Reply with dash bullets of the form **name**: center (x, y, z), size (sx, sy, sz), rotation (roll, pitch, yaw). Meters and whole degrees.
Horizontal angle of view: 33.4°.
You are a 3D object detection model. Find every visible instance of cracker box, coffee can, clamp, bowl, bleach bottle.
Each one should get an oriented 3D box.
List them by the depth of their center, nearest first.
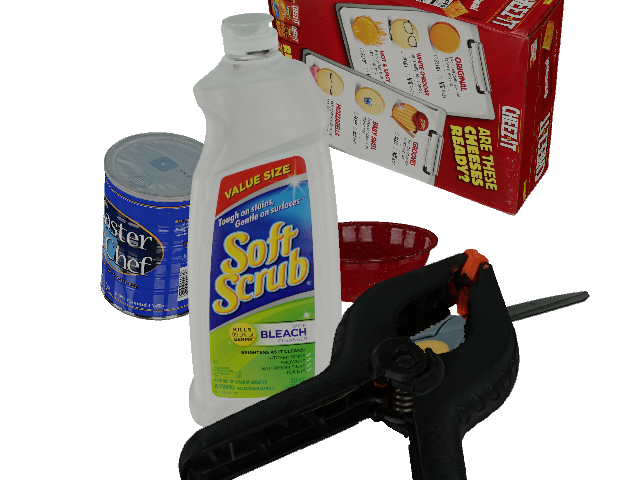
- **clamp**: center (0.040, 0.068, 0.434), size (0.120, 0.039, 0.171), rotation (31, 51, 22)
- **bleach bottle**: center (-0.041, -0.009, 0.642), size (0.102, 0.251, 0.068), rotation (-3, 25, 3)
- **cracker box**: center (0.069, -0.130, 0.806), size (0.214, 0.164, 0.072), rotation (22, 52, 25)
- **coffee can**: center (-0.147, -0.013, 0.974), size (0.102, 0.140, 0.103), rotation (7, 36, -5)
- **bowl**: center (0.041, 0.024, 1.096), size (0.162, 0.055, 0.162), rotation (-2, 14, 0)

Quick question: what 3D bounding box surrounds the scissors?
- **scissors**: center (0.122, 0.073, 0.814), size (0.201, 0.016, 0.096), rotation (-4, 31, -5)
